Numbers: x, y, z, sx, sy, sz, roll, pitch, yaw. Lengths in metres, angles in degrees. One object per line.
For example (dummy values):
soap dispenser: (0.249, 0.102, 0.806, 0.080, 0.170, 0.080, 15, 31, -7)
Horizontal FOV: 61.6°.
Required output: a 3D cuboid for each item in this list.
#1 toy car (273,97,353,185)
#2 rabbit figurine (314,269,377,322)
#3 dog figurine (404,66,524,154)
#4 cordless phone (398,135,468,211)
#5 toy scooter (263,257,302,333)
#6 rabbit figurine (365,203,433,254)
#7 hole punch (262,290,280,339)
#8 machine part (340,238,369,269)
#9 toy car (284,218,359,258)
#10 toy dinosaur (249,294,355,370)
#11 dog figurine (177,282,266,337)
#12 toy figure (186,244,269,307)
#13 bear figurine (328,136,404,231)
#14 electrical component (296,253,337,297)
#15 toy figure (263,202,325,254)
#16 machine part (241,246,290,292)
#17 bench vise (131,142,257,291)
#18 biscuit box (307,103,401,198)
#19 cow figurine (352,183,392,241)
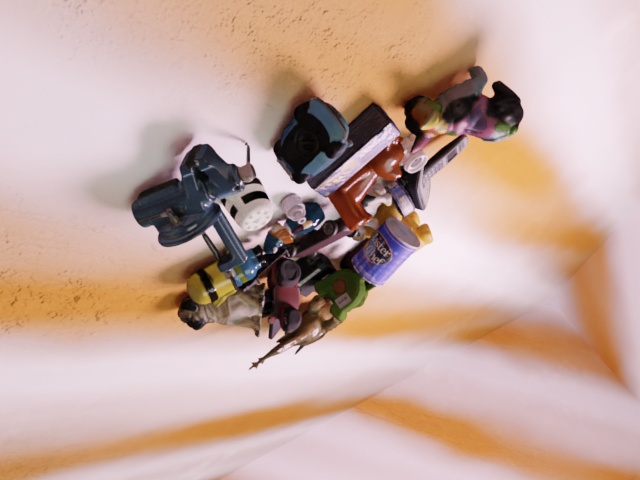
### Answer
toy car: (-0.003, -0.175, 0.954, 0.103, 0.109, 0.161, -30, 167, -48)
rabbit figurine: (0.080, 0.122, 1.397, 0.159, 0.121, 0.170, -46, 160, 4)
dog figurine: (0.277, -0.237, 1.075, 0.219, 0.192, 0.108, -38, 162, -25)
cordless phone: (0.275, -0.168, 1.275, 0.184, 0.089, 0.146, -38, 152, 0)
toy scooter: (-0.097, 0.140, 1.304, 0.075, 0.184, 0.135, 5, 157, -28)
rabbit figurine: (0.187, -0.038, 1.387, 0.162, 0.122, 0.173, -28, 139, 10)
hole punch: (-0.127, 0.182, 1.425, 0.116, 0.092, 0.142, -47, 159, -33)
machine part: (0.145, 0.057, 1.522, 0.179, 0.056, 0.179, -24, 150, -15)
toy car: (-0.003, -0.004, 1.245, 0.089, 0.053, 0.202, -3, 162, -47)
toy dinosaur: (-0.024, 0.247, 1.546, 0.198, 0.105, 0.471, -47, 163, 31)
dog figurine: (-0.229, 0.151, 1.271, 0.191, 0.121, 0.172, 7, -179, -5)
toy figure: (-0.202, 0.070, 1.155, 0.180, 0.082, 0.089, -29, 150, -1)
bear figurine: (0.114, -0.126, 1.131, 0.196, 0.132, 0.120, -35, 177, 13)
electrical component: (-0.022, 0.089, 1.396, 0.115, 0.058, 0.134, -35, 153, 7)
toy figure: (-0.062, -0.026, 1.168, 0.154, 0.058, 0.064, -33, 175, -9)
machine part: (-0.135, 0.059, 1.224, 0.139, 0.084, 0.039, -35, 127, -15)
bench vise: (-0.186, -0.036, 0.915, 0.224, 0.129, 0.240, -25, 119, 1)
biscuit box: (0.059, -0.174, 1.058, 0.202, 0.063, 0.059, -40, 153, 13)
cow figurine: (0.092, -0.057, 1.270, 0.098, 0.068, 0.167, -6, 139, -33)
